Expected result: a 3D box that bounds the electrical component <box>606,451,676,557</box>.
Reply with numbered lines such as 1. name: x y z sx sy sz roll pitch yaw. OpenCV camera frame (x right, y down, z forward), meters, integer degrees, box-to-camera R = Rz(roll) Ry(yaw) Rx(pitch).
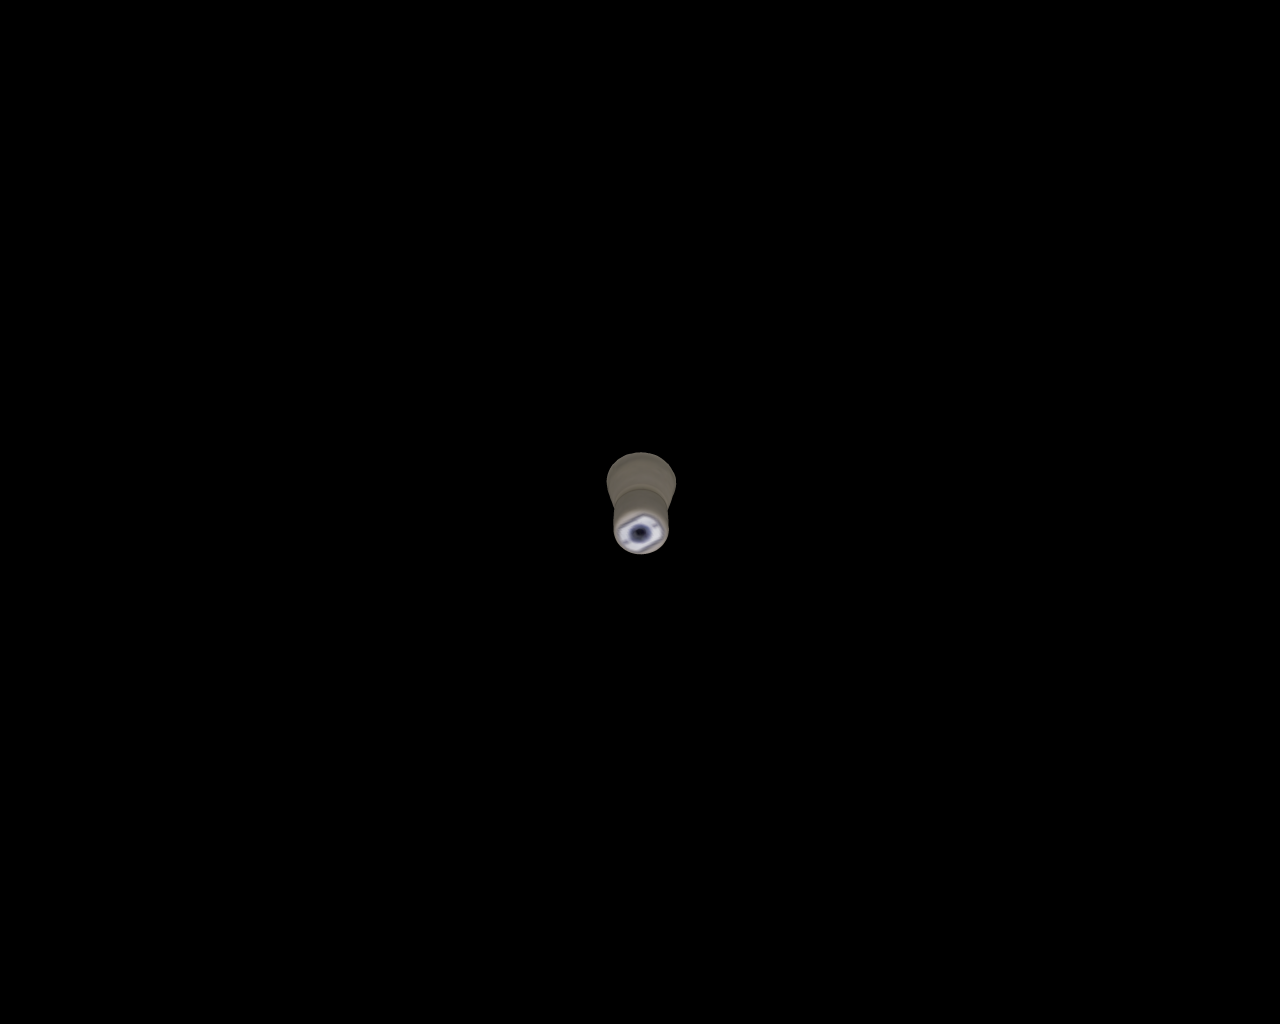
1. electrical component: 0.001 -0.003 0.650 0.044 0.044 0.065 0 31 0
